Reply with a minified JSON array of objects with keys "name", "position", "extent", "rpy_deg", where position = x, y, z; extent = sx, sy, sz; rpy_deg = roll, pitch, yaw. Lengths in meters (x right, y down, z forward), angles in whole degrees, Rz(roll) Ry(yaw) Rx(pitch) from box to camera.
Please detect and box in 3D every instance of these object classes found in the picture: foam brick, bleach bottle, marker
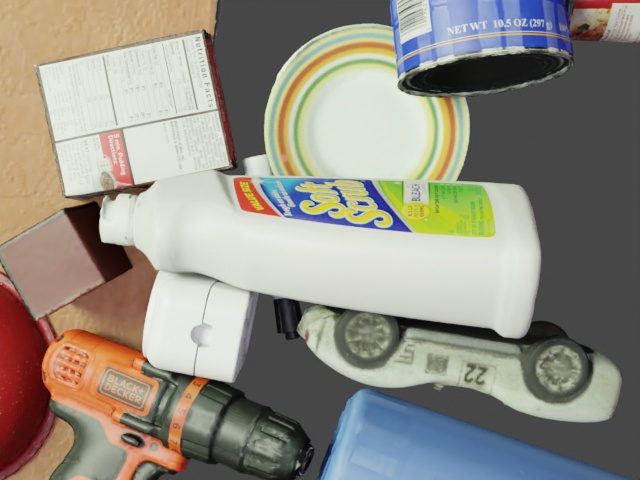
[{"name":"foam brick","position":[-0.158,0.012,0.665],"extent":[0.053,0.078,0.051],"rpy_deg":[-30,94,5]},{"name":"bleach bottle","position":[-0.004,0.001,0.627],"extent":[0.251,0.102,0.068],"rpy_deg":[4,120,1]},{"name":"marker","position":[-0.029,0.005,0.690],"extent":[0.020,0.020,0.121],"rpy_deg":[-11,94,2]}]

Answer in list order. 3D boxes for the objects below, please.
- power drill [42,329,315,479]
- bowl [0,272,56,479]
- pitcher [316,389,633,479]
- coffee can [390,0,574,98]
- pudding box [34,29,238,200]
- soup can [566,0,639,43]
[{"name":"power drill","position":[-0.114,0.166,0.657],"extent":[0.185,0.057,0.187],"rpy_deg":[20,81,19]},{"name":"bowl","position":[-0.252,0.092,0.685],"extent":[0.162,0.055,0.162],"rpy_deg":[0,94,2]},{"name":"pitcher","position":[0.111,0.190,0.642],"extent":[0.243,0.149,0.145],"rpy_deg":[21,98,3]},{"name":"coffee can","position":[0.089,-0.163,0.622],"extent":[0.103,0.103,0.140],"rpy_deg":[-6,85,2]},{"name":"pudding box","position":[-0.115,-0.078,0.677],"extent":[0.113,0.039,0.090],"rpy_deg":[-11,93,0]},{"name":"soup can","position":[0.196,-0.154,0.648],"extent":[0.102,0.068,0.068],"rpy_deg":[2,94,1]}]
